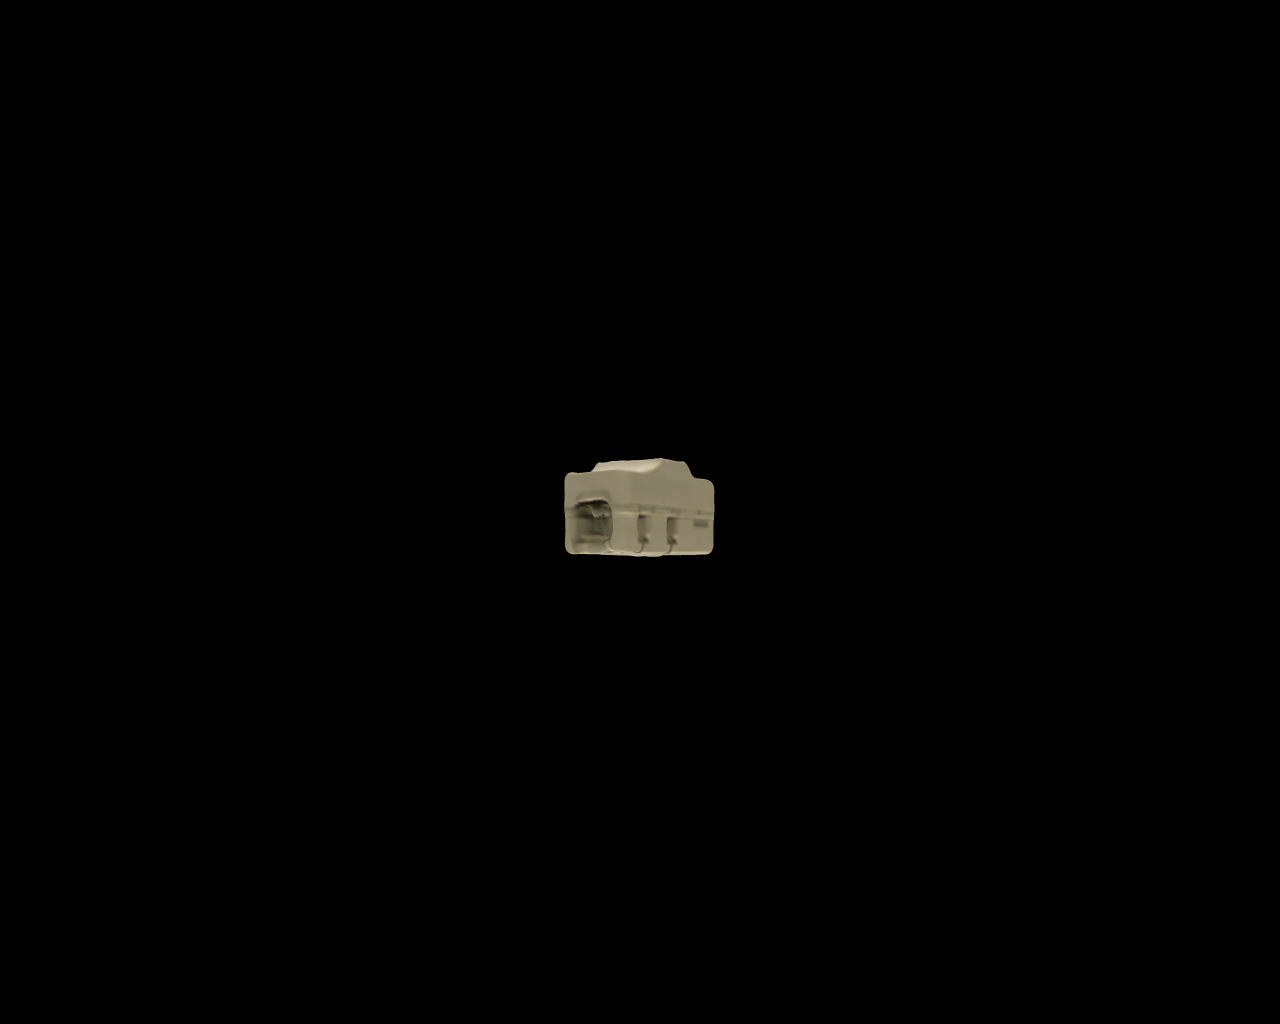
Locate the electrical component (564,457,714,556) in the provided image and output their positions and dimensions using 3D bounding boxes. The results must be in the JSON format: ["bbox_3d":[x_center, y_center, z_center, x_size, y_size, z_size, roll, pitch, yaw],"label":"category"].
[{"bbox_3d":[0.001,-0.003,0.650,0.050,0.055,0.089,-4,-6,39],"label":"electrical component"}]
